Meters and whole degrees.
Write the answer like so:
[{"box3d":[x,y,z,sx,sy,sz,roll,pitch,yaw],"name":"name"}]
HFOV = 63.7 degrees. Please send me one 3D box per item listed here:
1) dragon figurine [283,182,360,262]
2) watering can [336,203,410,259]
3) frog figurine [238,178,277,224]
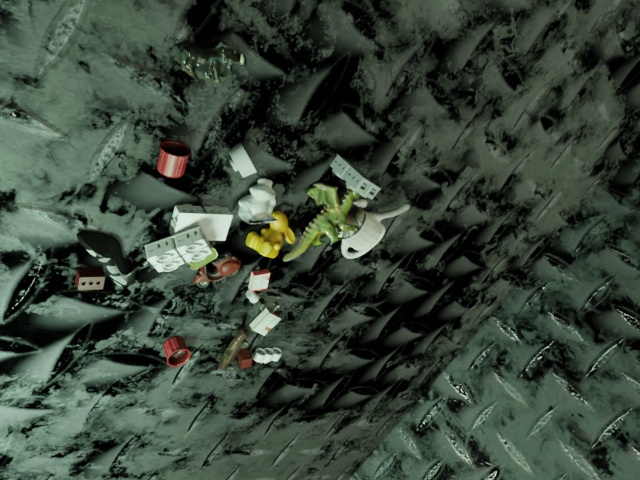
[{"box3d":[0.006,-0.099,1.961,0.414,0.122,0.240,-25,104,-27],"name":"dragon figurine"},{"box3d":[0.204,-0.064,2.133,0.345,0.106,0.221,-46,136,9],"name":"watering can"},{"box3d":[-0.219,-0.136,1.803,0.138,0.122,0.159,-4,90,-23],"name":"frog figurine"}]
